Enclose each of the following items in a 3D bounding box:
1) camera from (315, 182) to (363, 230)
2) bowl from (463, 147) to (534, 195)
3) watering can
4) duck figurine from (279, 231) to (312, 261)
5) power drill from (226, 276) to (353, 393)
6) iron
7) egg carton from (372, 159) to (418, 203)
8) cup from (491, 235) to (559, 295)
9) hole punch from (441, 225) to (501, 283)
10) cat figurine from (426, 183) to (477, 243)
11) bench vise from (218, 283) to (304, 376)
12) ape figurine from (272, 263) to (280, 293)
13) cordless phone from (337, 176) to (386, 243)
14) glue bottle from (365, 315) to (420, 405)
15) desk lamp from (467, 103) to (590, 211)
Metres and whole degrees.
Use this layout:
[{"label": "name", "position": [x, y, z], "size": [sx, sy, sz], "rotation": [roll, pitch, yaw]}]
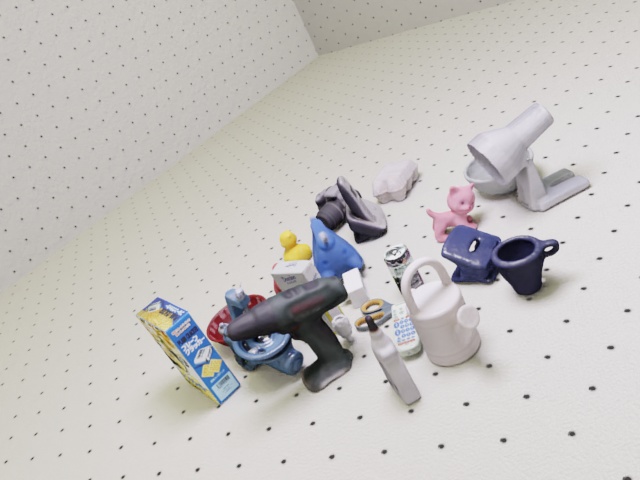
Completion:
[{"label": "camera", "position": [0.033, -0.094, 1.615], "size": [0.142, 0.101, 0.137], "rotation": [5, 41, 47]}, {"label": "bowl", "position": [0.436, -0.158, 1.375], "size": [0.167, 0.075, 0.167], "rotation": [-22, 27, 12]}, {"label": "watering can", "position": [0.204, 0.114, 0.977], "size": [0.172, 0.194, 0.101], "rotation": [0, 38, 43]}, {"label": "duck figurine", "position": [-0.074, 0.015, 1.540], "size": [0.078, 0.086, 0.104], "rotation": [-38, 28, -19]}, {"label": "power drill", "position": [-0.034, 0.179, 1.072], "size": [0.230, 0.209, 0.075], "rotation": [-34, 27, -11]}, {"label": "iron", "position": [0.013, 0.005, 1.412], "size": [0.118, 0.142, 0.257], "rotation": [-29, 26, -2]}, {"label": "egg carton", "position": [0.212, -0.168, 1.612], "size": [0.107, 0.069, 0.150], "rotation": [-6, 34, 37]}, {"label": "cup", "position": [0.380, 0.048, 1.039], "size": [0.117, 0.095, 0.091], "rotation": [-19, 28, 17]}, {"label": "hole punch", "position": [0.310, 0.024, 1.152], "size": [0.100, 0.091, 0.109], "rotation": [-2, 36, 41]}, {"label": "cat figurine", "position": [0.303, -0.073, 1.301], "size": [0.127, 0.118, 0.067], "rotation": [-23, 27, 10]}, {"label": "bench vise", "position": [-0.155, 0.186, 1.163], "size": [0.206, 0.220, 0.121], "rotation": [-11, 31, 31]}, {"label": "ape figurine", "position": [-0.086, 0.096, 1.402], "size": [0.076, 0.092, 0.078], "rotation": [-14, 30, 27]}, {"label": "cordless phone", "position": [0.096, -0.101, 1.473], "size": [0.094, 0.185, 0.147], "rotation": [-23, 27, 10]}, {"label": "glue bottle", "position": [0.112, 0.191, 0.950], "size": [0.037, 0.173, 0.078], "rotation": [-31, 27, -6]}, {"label": "desk lamp", "position": [0.443, -0.172, 1.236], "size": [0.203, 0.214, 0.117], "rotation": [-28, 27, 0]}]
